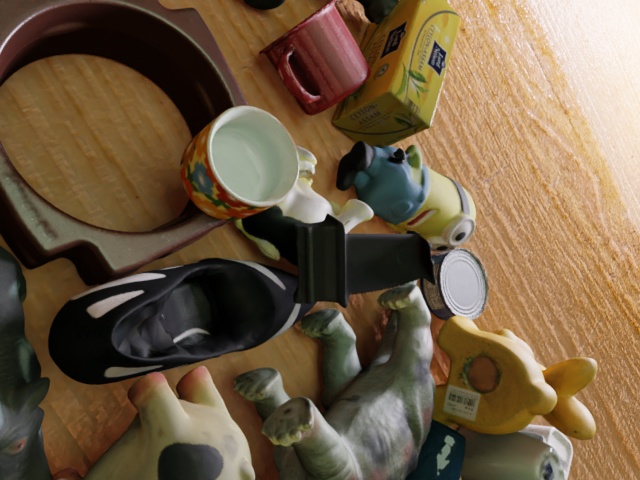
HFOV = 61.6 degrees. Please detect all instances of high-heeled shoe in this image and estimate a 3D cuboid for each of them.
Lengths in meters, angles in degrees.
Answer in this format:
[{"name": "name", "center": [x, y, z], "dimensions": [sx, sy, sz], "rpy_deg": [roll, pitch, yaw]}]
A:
[{"name": "high-heeled shoe", "center": [-0.072, 0.051, 0.406], "dimensions": [0.249, 0.145, 0.086], "rpy_deg": [-10, 86, -35]}]

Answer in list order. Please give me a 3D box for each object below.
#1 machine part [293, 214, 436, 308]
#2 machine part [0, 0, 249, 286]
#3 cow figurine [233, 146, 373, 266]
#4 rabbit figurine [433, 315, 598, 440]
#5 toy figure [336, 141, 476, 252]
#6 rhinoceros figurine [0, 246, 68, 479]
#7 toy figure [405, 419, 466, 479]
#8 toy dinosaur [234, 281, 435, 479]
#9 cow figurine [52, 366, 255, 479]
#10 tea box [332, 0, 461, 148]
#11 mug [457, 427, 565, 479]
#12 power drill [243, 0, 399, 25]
[{"name": "machine part", "center": [0.041, 0.017, 0.484], "dimensions": [0.139, 0.039, 0.084], "rpy_deg": [0, 85, -24]}, {"name": "machine part", "center": [-0.158, -0.081, 0.412], "dimensions": [0.201, 0.087, 0.201], "rpy_deg": [-33, 101, -36]}, {"name": "cow figurine", "center": [0.001, -0.001, 0.519], "dimensions": [0.167, 0.068, 0.098], "rpy_deg": [41, 64, -18]}, {"name": "rabbit figurine", "center": [0.220, 0.156, 0.601], "dimensions": [0.173, 0.163, 0.122], "rpy_deg": [29, 64, -53]}, {"name": "toy figure", "center": [0.103, -0.052, 0.598], "dimensions": [0.180, 0.082, 0.089], "rpy_deg": [29, 66, -25]}, {"name": "rhinoceros figurine", "center": [-0.198, 0.087, 0.324], "dimensions": [0.073, 0.112, 0.190], "rpy_deg": [-6, 72, -40]}, {"name": "toy figure", "center": [0.095, 0.256, 0.527], "dimensions": [0.154, 0.064, 0.057], "rpy_deg": [-64, 156, -8]}, {"name": "toy dinosaur", "center": [0.035, 0.168, 0.482], "dimensions": [0.405, 0.131, 0.192], "rpy_deg": [-32, 112, -41]}, {"name": "cow figurine", "center": [-0.118, 0.191, 0.343], "dimensions": [0.127, 0.195, 0.085], "rpy_deg": [45, 7, 27]}, {"name": "tea box", "center": [0.088, -0.193, 0.609], "dimensions": [0.068, 0.098, 0.169], "rpy_deg": [34, 60, -26]}, {"name": "mug", "center": [0.215, 0.247, 0.594], "dimensions": [0.109, 0.107, 0.080], "rpy_deg": [-11, 87, -35]}, {"name": "power drill", "center": [0.001, -0.342, 0.582], "dimensions": [0.207, 0.086, 0.232], "rpy_deg": [17, 72, -30]}]
